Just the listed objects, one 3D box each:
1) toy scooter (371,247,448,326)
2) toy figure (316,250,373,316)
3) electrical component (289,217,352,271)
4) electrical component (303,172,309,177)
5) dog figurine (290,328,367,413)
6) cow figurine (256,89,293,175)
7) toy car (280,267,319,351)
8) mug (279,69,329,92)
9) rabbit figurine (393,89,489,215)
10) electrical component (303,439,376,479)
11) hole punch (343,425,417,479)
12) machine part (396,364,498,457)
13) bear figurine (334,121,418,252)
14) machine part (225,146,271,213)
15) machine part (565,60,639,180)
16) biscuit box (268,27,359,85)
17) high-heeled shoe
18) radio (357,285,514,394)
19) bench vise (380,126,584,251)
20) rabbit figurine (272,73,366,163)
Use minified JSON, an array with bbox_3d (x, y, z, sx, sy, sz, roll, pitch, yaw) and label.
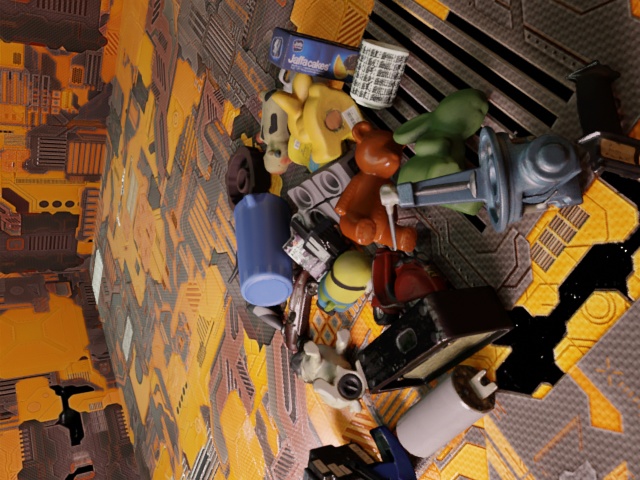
[{"bbox_3d":[0.138,0.067,0.900,0.184,0.075,0.135,-30,64,57],"label":"toy scooter"},{"bbox_3d":[0.043,0.086,1.026,0.180,0.089,0.082,-45,54,50],"label":"toy figure"},{"bbox_3d":[-0.002,-0.003,1.042,0.119,0.048,0.074,44,147,12],"label":"electrical component"},{"bbox_3d":[-0.011,-0.115,1.157,0.094,0.021,0.063,27,114,53],"label":"electrical component"},{"bbox_3d":[0.016,0.283,1.096,0.190,0.121,0.172,118,141,-58],"label":"dog figurine"},{"bbox_3d":[-0.092,-0.246,1.223,0.127,0.085,0.194,18,106,61],"label":"cow figurine"},{"bbox_3d":[-0.050,0.157,1.211,0.089,0.053,0.202,34,121,54],"label":"toy car"},{"bbox_3d":[-0.027,-0.346,1.100,0.107,0.109,0.081,-62,36,19],"label":"mug"},{"bbox_3d":[0.191,-0.138,0.798,0.159,0.121,0.170,27,97,60],"label":"rabbit figurine"},{"bbox_3d":[0.037,0.442,1.021,0.115,0.134,0.058,22,110,56],"label":"electrical component"},{"bbox_3d":[0.115,0.386,0.930,0.116,0.092,0.142,35,155,7],"label":"hole punch"},{"bbox_3d":[0.190,0.265,0.828,0.243,0.079,0.079,-59,46,42],"label":"machine part"},{"bbox_3d":[0.101,-0.091,0.880,0.132,0.120,0.195,28,104,62],"label":"bear figurine"},{"bbox_3d":[-0.189,-0.155,1.398,0.179,0.056,0.179,3,93,56],"label":"machine part"},{"bbox_3d":[0.322,-0.135,0.607,0.039,0.084,0.139,132,137,-63],"label":"machine part"},{"bbox_3d":[0.010,-0.319,0.947,0.063,0.202,0.059,46,127,44],"label":"biscuit box"},{"bbox_3d":[-0.137,0.106,1.351,0.249,0.086,0.145,39,94,28],"label":"high-heeled shoe"},{"bbox_3d":[0.163,0.156,0.812,0.229,0.131,0.073,-53,48,44],"label":"radio"},{"bbox_3d":[0.194,-0.067,0.646,0.223,0.241,0.128,-34,-65,-81],"label":"bench vise"},{"bbox_3d":[-0.017,-0.220,0.991,0.162,0.122,0.173,48,167,-18],"label":"rabbit figurine"}]
